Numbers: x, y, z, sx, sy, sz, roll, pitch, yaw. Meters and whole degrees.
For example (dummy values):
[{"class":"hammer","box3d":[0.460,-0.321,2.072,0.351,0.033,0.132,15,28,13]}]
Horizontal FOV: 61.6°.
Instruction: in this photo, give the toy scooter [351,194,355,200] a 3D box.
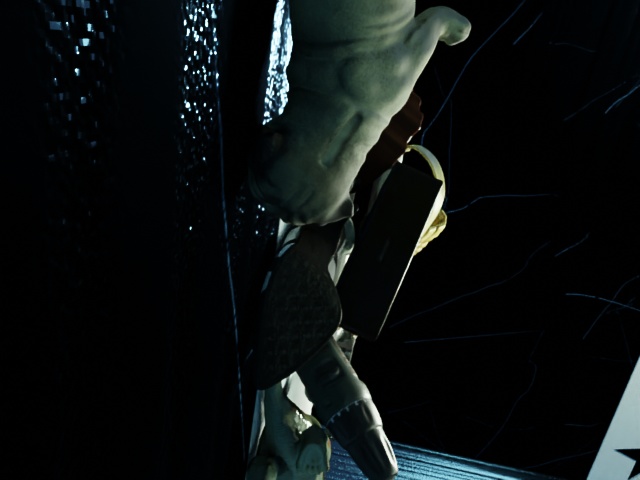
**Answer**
[{"class":"toy scooter","box3d":[0.059,-0.140,0.955,0.184,0.075,0.135,-58,-154,5]}]

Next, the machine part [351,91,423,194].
[{"class":"machine part","box3d":[0.072,-0.154,0.786,0.179,0.056,0.179,-44,-155,26]}]

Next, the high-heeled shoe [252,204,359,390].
[{"class":"high-heeled shoe","box3d":[-0.031,0.053,0.576,0.145,0.086,0.249,-37,-162,55]}]

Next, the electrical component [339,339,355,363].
[{"class":"electrical component","box3d":[0.020,0.224,1.195,0.134,0.115,0.058,-76,173,-53]}]

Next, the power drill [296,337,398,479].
[{"class":"power drill","box3d":[0.024,0.212,0.698,0.232,0.086,0.207,57,-4,23]}]

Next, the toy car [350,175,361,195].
[{"class":"toy car","box3d":[0.021,-0.089,0.648,0.089,0.053,0.202,-43,160,-25]}]

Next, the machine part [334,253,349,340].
[{"class":"machine part","box3d":[-0.001,0.098,0.851,0.079,0.079,0.243,68,34,-82]}]

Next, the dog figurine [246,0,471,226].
[{"class":"dog figurine","box3d":[0.004,-0.120,0.334,0.172,0.121,0.190,50,61,-41]}]

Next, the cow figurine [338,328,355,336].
[{"class":"cow figurine","box3d":[0.036,0.058,0.945,0.127,0.085,0.194,12,-91,54]}]

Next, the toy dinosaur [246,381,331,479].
[{"class":"toy dinosaur","box3d":[-0.040,0.311,0.697,0.192,0.131,0.404,-125,-141,-77]}]

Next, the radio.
[{"class":"radio","box3d":[0.081,0.020,0.734,0.131,0.073,0.229,102,14,-80]}]

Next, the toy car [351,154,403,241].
[{"class":"toy car","box3d":[0.084,-0.074,0.851,0.074,0.056,0.201,6,-95,66]}]

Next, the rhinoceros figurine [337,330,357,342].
[{"class":"rhinoceros figurine","box3d":[0.018,0.176,1.110,0.190,0.112,0.073,-55,131,-46]}]
